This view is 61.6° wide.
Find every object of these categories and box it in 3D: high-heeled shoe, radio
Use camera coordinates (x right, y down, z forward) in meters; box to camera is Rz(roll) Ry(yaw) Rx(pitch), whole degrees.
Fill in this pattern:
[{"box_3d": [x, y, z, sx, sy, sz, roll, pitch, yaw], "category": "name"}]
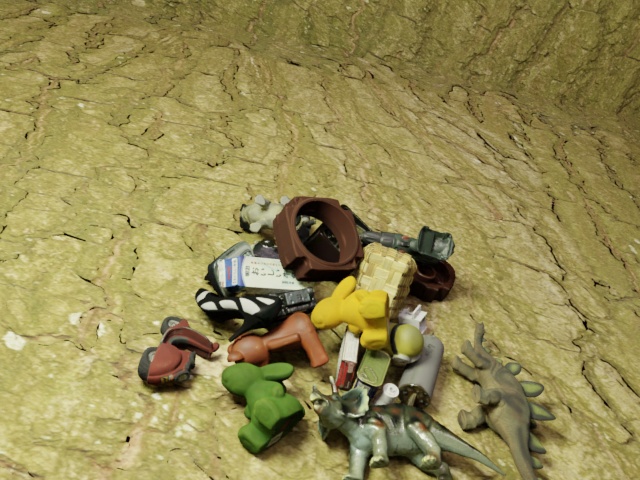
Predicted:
[{"box_3d": [-0.188, 0.132, 1.211, 0.145, 0.086, 0.249, -42, 42, -9], "category": "high-heeled shoe"}, {"box_3d": [0.055, -0.004, 1.491, 0.131, 0.073, 0.229, 46, 30, -3], "category": "radio"}]

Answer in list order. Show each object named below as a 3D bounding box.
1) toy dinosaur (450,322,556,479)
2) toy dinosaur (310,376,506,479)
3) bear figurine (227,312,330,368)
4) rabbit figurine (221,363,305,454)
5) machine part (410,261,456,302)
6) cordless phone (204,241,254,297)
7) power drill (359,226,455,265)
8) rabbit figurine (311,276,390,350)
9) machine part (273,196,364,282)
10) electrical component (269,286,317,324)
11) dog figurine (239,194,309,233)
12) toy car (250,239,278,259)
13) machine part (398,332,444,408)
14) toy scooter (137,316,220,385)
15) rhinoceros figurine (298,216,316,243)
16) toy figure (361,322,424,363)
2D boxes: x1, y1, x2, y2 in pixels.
[{"box_3d": [0.410, 0.370, 1.182, 0.199, 0.105, 0.472, 13, 42, -9], "category": "toy dinosaur"}, {"box_3d": [0.154, 0.382, 1.071, 0.405, 0.131, 0.192, 12, 38, -15], "category": "toy dinosaur"}, {"box_3d": [-0.097, 0.243, 1.169, 0.196, 0.120, 0.132, -27, 95, -11], "category": "bear figurine"}, {"box_3d": [-0.114, 0.300, 1.065, 0.170, 0.121, 0.159, 41, 37, 25], "category": "rabbit figurine"}, {"box_3d": [0.296, 0.099, 1.520, 0.179, 0.056, 0.179, 11, 37, -8], "category": "machine part"}, {"box_3d": [-0.180, 0.104, 1.334, 0.184, 0.088, 0.146, 40, 41, 5], "category": "cordless phone"}, {"box_3d": [0.241, 0.014, 1.424, 0.232, 0.207, 0.086, 16, 75, -17], "category": "power drill"}, {"box_3d": [0.067, 0.151, 1.187, 0.173, 0.121, 0.162, -7, 33, 11], "category": "rabbit figurine"}, {"box_3d": [-0.003, -0.004, 1.310, 0.201, 0.087, 0.201, 1, 63, -31], "category": "machine part"}, {"box_3d": [-0.074, 0.153, 1.251, 0.115, 0.134, 0.058, -9, 73, -30], "category": "electrical component"}, {"box_3d": [-0.133, -0.061, 1.491, 0.172, 0.121, 0.191, 21, -4, -14], "category": "dog figurine"}, {"box_3d": [-0.097, 0.058, 1.426, 0.202, 0.056, 0.073, 18, 54, 5], "category": "toy car"}, {"box_3d": [0.233, 0.297, 1.228, 0.079, 0.079, 0.243, 24, 39, 10], "category": "machine part"}, {"box_3d": [-0.289, 0.236, 1.125, 0.135, 0.075, 0.184, 16, 33, -1], "category": "toy scooter"}, {"box_3d": [-0.067, -0.027, 1.543, 0.112, 0.073, 0.190, 1, 40, -2], "category": "rhinoceros figurine"}, {"box_3d": [0.160, 0.225, 1.232, 0.082, 0.089, 0.180, -25, 20, -26], "category": "toy figure"}]
